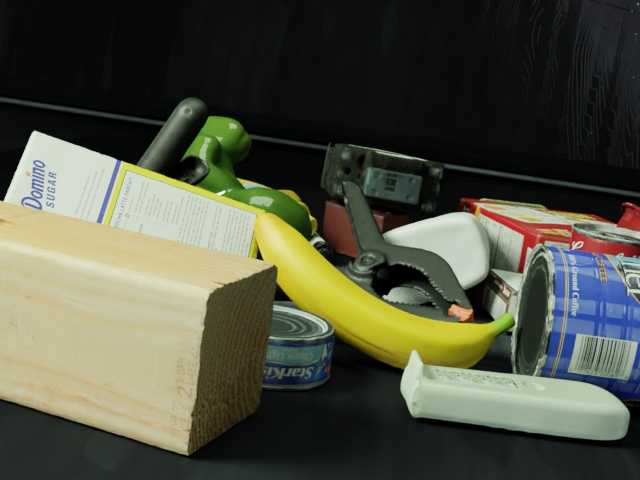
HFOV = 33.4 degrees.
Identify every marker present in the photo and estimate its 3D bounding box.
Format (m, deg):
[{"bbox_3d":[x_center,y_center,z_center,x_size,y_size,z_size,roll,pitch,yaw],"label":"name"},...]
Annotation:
[{"bbox_3d":[-0.007,0.001,1.102,0.020,0.020,0.121,6,11,-14],"label":"marker"}]

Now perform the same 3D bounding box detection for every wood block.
[{"bbox_3d":[-0.139,0.041,0.601,0.206,0.090,0.090,13,12,20],"label":"wood block"}]

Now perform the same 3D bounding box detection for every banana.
[{"bbox_3d":[0.035,0.046,0.741,0.198,0.037,0.069,24,47,1],"label":"banana"}]

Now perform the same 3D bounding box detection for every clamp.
[{"bbox_3d":[0.041,0.022,0.847,0.210,0.036,0.164,20,48,33],"label":"clamp"},{"bbox_3d":[-0.141,-0.035,0.826,0.039,0.120,0.171,33,61,13],"label":"clamp"}]

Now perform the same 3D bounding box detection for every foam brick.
[{"bbox_3d":[0.047,-0.010,1.114,0.078,0.051,0.052,16,13,35],"label":"foam brick"}]

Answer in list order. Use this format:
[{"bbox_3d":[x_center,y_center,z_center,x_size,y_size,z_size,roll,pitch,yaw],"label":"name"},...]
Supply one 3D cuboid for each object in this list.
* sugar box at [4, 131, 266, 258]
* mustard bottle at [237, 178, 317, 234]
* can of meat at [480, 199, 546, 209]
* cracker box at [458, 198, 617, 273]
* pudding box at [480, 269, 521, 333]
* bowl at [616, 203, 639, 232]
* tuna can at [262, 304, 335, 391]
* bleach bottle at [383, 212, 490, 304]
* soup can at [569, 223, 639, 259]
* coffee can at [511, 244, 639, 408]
[{"bbox_3d":[-0.132,-0.004,0.749,0.176,0.048,0.093,18,51,-10],"label":"sugar box"},{"bbox_3d":[-0.077,-0.035,1.132,0.192,0.058,0.096,17,10,41],"label":"mustard bottle"},{"bbox_3d":[0.232,-0.009,1.246,0.102,0.057,0.084,6,13,-9],"label":"can of meat"},{"bbox_3d":[0.249,0.015,1.092,0.164,0.072,0.214,7,10,-14],"label":"cracker box"},{"bbox_3d":[0.204,0.058,0.920,0.113,0.039,0.090,9,9,-7],"label":"pudding box"},{"bbox_3d":[0.293,0.045,0.894,0.162,0.055,0.162,46,4,-4],"label":"bowl"},{"bbox_3d":[-0.034,0.067,0.693,0.086,0.034,0.086,8,11,-2],"label":"tuna can"},{"bbox_3d":[0.110,0.009,1.018,0.102,0.068,0.250,-16,2,8],"label":"bleach bottle"},{"bbox_3d":[0.222,0.043,0.835,0.068,0.102,0.068,8,11,-2],"label":"soup can"},{"bbox_3d":[0.210,0.062,0.723,0.140,0.103,0.103,8,11,-1],"label":"coffee can"}]
